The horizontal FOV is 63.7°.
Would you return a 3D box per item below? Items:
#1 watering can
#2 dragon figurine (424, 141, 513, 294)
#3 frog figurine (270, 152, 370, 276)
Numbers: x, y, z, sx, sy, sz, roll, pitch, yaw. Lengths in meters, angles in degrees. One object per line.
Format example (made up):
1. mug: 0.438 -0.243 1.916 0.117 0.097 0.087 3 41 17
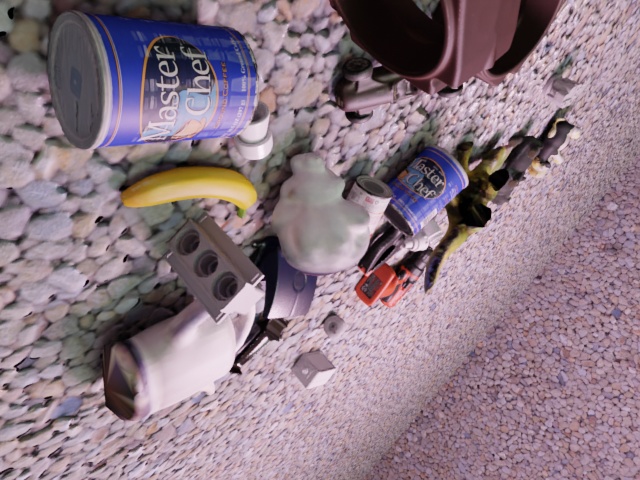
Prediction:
1. watering can: -0.206 0.191 0.761 0.226 0.105 0.340 -21 -30 -38
2. dragon figurine: 0.311 -0.050 1.097 0.123 0.414 0.239 25 -12 22
3. frog figurine: 0.002 -0.036 0.708 0.137 0.156 0.125 7 35 8
